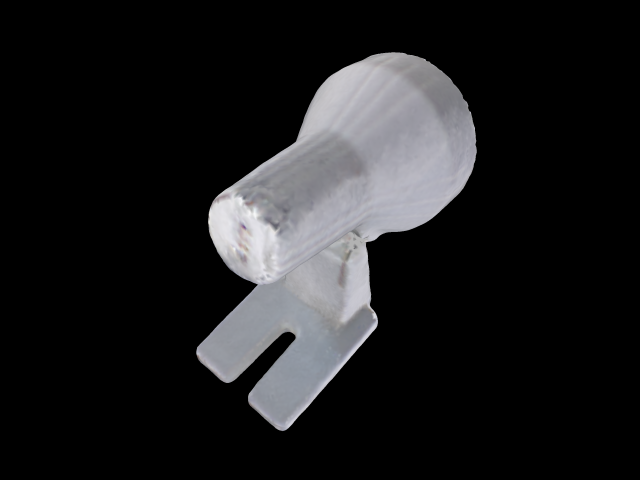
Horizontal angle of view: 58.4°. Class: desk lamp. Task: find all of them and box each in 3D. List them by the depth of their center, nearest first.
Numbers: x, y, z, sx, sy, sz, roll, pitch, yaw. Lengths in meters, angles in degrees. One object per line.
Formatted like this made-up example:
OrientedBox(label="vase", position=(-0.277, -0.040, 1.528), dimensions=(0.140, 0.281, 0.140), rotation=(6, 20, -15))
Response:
OrientedBox(label="desk lamp", position=(0.004, 0.001, 0.400), dimensions=(0.117, 0.214, 0.203), rotation=(33, 62, 21))
